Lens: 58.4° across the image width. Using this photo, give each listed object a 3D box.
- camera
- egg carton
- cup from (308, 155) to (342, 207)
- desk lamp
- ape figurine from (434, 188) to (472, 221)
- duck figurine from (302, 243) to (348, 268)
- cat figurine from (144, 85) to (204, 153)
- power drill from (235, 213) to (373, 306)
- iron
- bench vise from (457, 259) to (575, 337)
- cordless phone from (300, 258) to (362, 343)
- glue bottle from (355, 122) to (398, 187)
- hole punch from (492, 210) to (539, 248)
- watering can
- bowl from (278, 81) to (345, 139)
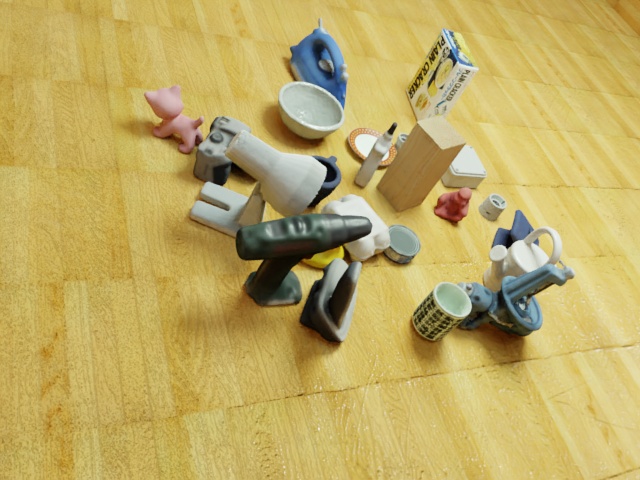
[{"bbox_3d":[-0.171,-0.182,1.182,0.137,0.100,0.143,25,46,-6],"label":"camera"},{"bbox_3d":[0.073,-0.026,1.196,0.107,0.069,0.150,-24,67,-39],"label":"egg carton"},{"bbox_3d":[-0.006,-0.125,1.221,0.091,0.095,0.118,34,46,3],"label":"cup"},{"bbox_3d":[-0.115,-0.095,1.060,0.203,0.213,0.118,22,47,-9],"label":"desk lamp"},{"bbox_3d":[0.326,-0.090,1.360,0.076,0.092,0.077,-18,63,-36],"label":"ape figurine"},{"bbox_3d":[0.010,0.004,1.128,0.105,0.086,0.077,3,52,-24],"label":"duck figurine"},{"bbox_3d":[-0.295,-0.259,1.172,0.128,0.117,0.067,29,46,-2],"label":"cat figurine"},{"bbox_3d":[-0.044,0.028,0.996,0.230,0.208,0.075,-2,54,-28],"label":"power drill"},{"bbox_3d":[0.022,-0.438,1.462,0.119,0.141,0.258,-9,58,-32],"label":"iron"},{"bbox_3d":[0.380,0.116,1.127,0.208,0.219,0.121,1,53,-26],"label":"bench vise"},{"bbox_3d":[0.045,0.081,1.013,0.094,0.185,0.147,23,46,-8],"label":"cordless phone"},{"bbox_3d":[0.133,-0.200,1.299,0.037,0.173,0.078,29,46,-2],"label":"glue bottle"},{"bbox_3d":[0.480,-0.004,1.366,0.101,0.091,0.109,31,46,0],"label":"hole punch"},{"bbox_3d":[0.440,0.051,1.229,0.173,0.194,0.100,-12,59,-33],"label":"watering can"},{"bbox_3d":[-0.030,-0.296,1.365,0.168,0.074,0.167,14,48,-16],"label":"bowl"}]
